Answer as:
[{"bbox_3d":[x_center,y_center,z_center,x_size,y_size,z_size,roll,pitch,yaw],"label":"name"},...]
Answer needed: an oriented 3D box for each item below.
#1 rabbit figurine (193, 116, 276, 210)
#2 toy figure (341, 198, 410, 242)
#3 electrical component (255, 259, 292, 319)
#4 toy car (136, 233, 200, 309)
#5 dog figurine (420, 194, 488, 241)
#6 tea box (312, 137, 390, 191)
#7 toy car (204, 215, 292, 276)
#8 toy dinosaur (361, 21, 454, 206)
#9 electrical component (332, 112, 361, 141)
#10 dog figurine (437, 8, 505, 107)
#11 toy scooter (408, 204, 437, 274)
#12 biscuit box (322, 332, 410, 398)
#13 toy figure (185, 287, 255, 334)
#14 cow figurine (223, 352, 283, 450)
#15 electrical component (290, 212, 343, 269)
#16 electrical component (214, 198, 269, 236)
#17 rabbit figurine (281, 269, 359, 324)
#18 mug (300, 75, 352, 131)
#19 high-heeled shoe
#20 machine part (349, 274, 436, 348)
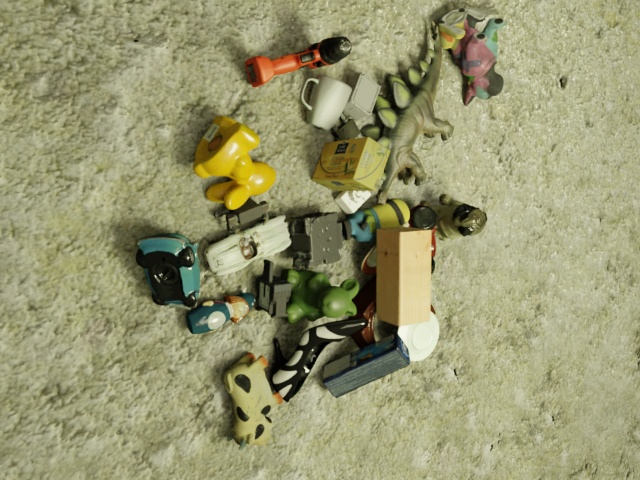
[{"bbox_3d":[-0.158,-0.138,1.069,0.173,0.122,0.162,33,80,-48],"label":"rabbit figurine"},{"bbox_3d":[0.130,-0.044,1.260,0.180,0.082,0.089,-10,116,-23],"label":"toy figure"},{"bbox_3d":[-0.100,0.099,1.136,0.048,0.075,0.119,-4,101,-40],"label":"electrical component"},{"bbox_3d":[-0.271,0.048,1.020,0.103,0.109,0.161,-70,155,-58],"label":"toy car"},{"bbox_3d":[0.365,-0.048,1.339,0.172,0.191,0.121,-18,104,-30],"label":"dog figurine"},{"bbox_3d":[0.064,-0.160,1.161,0.068,0.170,0.098,23,81,-30],"label":"tea box"},{"bbox_3d":[-0.144,0.009,1.120,0.202,0.056,0.073,-25,107,-26],"label":"toy car"},{"bbox_3d":[0.220,-0.296,1.282,0.198,0.105,0.471,32,74,-26],"label":"toy dinosaur"},{"bbox_3d":[0.059,-0.245,1.236,0.063,0.021,0.094,-44,115,-19],"label":"electrical component"},{"bbox_3d":[0.383,-0.454,1.369,0.108,0.192,0.219,-45,149,-22],"label":"dog figurine"},{"bbox_3d":[0.244,0.010,1.326,0.075,0.135,0.184,1,75,-3],"label":"toy scooter"},{"bbox_3d":[0.105,0.286,1.229,0.203,0.059,0.062,-28,114,17],"label":"biscuit box"},{"bbox_3d":[-0.197,0.148,1.104,0.154,0.058,0.064,-18,143,-30],"label":"toy figure"},{"bbox_3d":[-0.149,0.350,1.135,0.127,0.086,0.194,-28,111,-32],"label":"cow figurine"},{"bbox_3d":[-0.002,-0.004,1.183,0.134,0.058,0.114,-16,106,-50],"label":"electrical component"},{"bbox_3d":[-0.155,-0.051,1.099,0.102,0.078,0.045,-29,129,-31],"label":"electrical component"},{"bbox_3d":[0.010,0.133,1.157,0.159,0.170,0.121,5,93,-31],"label":"rabbit figurine"},{"bbox_3d":[0.005,-0.297,1.166,0.109,0.081,0.107,15,97,-36],"label":"mug"},{"bbox_3d":[-0.002,0.258,1.153,0.086,0.249,0.145,2,71,-67],"label":"high-heeled shoe"},{"bbox_3d":[0.175,0.193,1.311,0.201,0.087,0.200,-44,115,-18],"label":"machine part"}]
